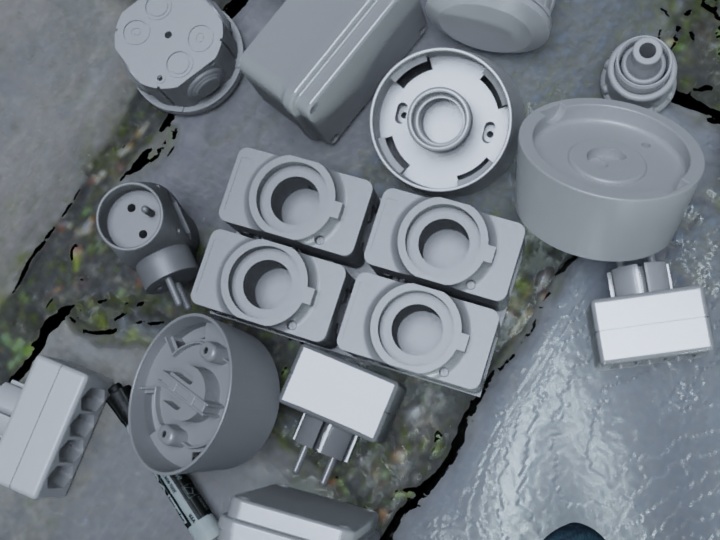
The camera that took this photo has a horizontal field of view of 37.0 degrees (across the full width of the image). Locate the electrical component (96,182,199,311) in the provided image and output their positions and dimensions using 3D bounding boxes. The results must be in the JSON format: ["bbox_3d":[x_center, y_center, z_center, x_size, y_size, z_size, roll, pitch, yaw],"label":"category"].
[{"bbox_3d":[-0.127,-0.011,0.687,0.043,0.077,0.079,-27,77,3],"label":"electrical component"}]

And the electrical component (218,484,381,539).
[{"bbox_3d":[-0.036,0.164,0.624,0.078,0.113,0.057,14,85,11],"label":"electrical component"}]

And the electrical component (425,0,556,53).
[{"bbox_3d":[0.086,-0.175,0.684,0.080,0.080,0.051,14,77,11],"label":"electrical component"}]

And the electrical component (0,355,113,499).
[{"bbox_3d":[-0.217,0.095,0.697,0.076,0.047,0.083,21,84,11],"label":"electrical component"}]

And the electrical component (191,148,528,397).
[{"bbox_3d":[0.000,0.000,0.675,0.186,0.060,0.105,16,83,11],"label":"electrical component"}]

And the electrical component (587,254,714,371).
[{"bbox_3d":[0.171,0.018,0.652,0.066,0.047,0.076,-8,78,7],"label":"electrical component"}]

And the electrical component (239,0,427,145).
[{"bbox_3d":[-0.015,-0.146,0.694,0.057,0.078,0.113,38,88,16],"label":"electrical component"}]

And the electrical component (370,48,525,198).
[{"bbox_3d":[0.055,-0.096,0.694,0.099,0.064,0.099,1,94,12],"label":"electrical component"}]

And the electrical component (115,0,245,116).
[{"bbox_3d":[-0.121,-0.149,0.724,0.080,0.051,0.080,-1,80,8],"label":"electrical component"}]

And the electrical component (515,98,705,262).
[{"bbox_3d":[0.144,-0.049,0.645,0.108,0.060,0.108,3,40,-2],"label":"electrical component"}]

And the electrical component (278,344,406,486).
[{"bbox_3d":[-0.017,0.094,0.667,0.066,0.047,0.076,22,84,12],"label":"electrical component"}]

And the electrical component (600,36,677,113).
[{"bbox_3d":[0.176,-0.125,0.669,0.048,0.062,0.048,-2,80,8],"label":"electrical component"}]

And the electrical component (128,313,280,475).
[{"bbox_3d":[-0.100,0.078,0.664,0.099,0.064,0.099,-8,74,31],"label":"electrical component"}]
